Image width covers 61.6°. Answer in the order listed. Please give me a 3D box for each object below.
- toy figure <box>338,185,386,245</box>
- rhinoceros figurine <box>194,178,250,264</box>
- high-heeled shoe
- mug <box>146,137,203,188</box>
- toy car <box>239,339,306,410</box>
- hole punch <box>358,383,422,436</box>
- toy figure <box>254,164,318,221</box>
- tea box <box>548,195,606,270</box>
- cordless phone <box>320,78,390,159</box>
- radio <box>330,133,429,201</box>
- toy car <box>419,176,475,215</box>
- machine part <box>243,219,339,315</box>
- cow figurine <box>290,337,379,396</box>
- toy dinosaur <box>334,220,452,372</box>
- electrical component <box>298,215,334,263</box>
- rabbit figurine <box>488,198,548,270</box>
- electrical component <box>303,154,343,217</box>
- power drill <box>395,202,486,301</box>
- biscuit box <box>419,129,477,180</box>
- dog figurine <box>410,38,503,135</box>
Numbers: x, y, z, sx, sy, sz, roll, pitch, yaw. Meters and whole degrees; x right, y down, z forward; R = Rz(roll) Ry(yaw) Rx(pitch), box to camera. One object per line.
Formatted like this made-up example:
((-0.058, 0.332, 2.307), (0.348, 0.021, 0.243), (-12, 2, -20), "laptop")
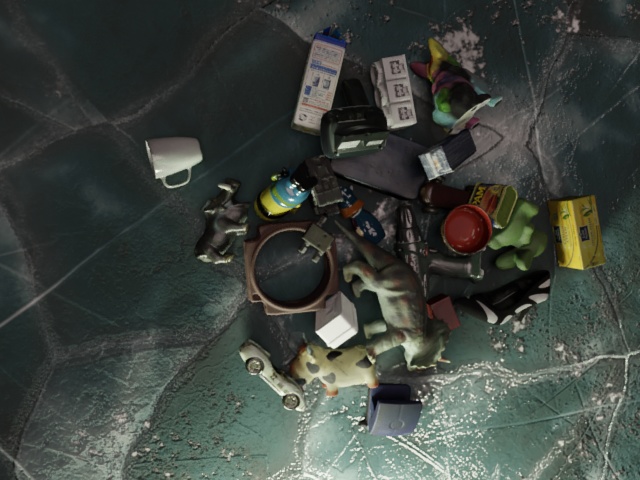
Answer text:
((0.086, -0.055, 1.222), (0.058, 0.064, 0.154), (-37, 96, 26), "toy figure")
((-0.210, -0.039, 1.168), (0.112, 0.073, 0.190), (22, 90, 0), "rhinoceros figurine")
((0.439, 0.122, 1.271), (0.248, 0.086, 0.145), (11, 109, -27), "high-heeled shoe")
((-0.303, -0.170, 1.137), (0.107, 0.081, 0.109), (-17, 90, -17), "mug")
((-0.102, 0.303, 1.195), (0.056, 0.073, 0.201), (-45, 99, -5), "toy car")
((0.170, 0.402, 1.244), (0.142, 0.092, 0.115), (3, 95, -14), "hole punch")
((-0.078, -0.098, 1.135), (0.089, 0.180, 0.082), (-17, 84, -31), "toy figure")
((0.621, -0.020, 1.301), (0.068, 0.098, 0.169), (-14, 93, -10), "tea box")
((0.058, -0.268, 1.135), (0.147, 0.088, 0.184), (-10, 68, -20), "cordless phone")
((0.131, -0.179, 1.220), (0.230, 0.073, 0.131), (18, 90, -9), "radio")
((0.305, -0.094, 1.243), (0.202, 0.053, 0.089), (7, 90, -38), "toy car")
((-0.064, 0.058, 1.187), (0.201, 0.087, 0.201), (-4, 95, -11), "machine part")
((0.029, 0.280, 1.214), (0.195, 0.085, 0.127), (-7, 100, -8), "cow figurine")
((0.169, 0.129, 1.183), (0.192, 0.131, 0.404), (-16, 97, 5), "toy dinosaur")
((-0.002, -0.003, 1.141), (0.063, 0.021, 0.094), (34, 84, -10), "electrical component")
((0.476, -0.004, 1.265), (0.170, 0.121, 0.159), (28, 73, -28), "rabbit figurine")
((0.003, -0.115, 1.176), (0.058, 0.115, 0.134), (-19, 95, -7), "electrical component")
((0.278, 0.029, 1.251), (0.207, 0.086, 0.231), (0, 94, -14), "power drill")
((0.288, -0.193, 1.192), (0.202, 0.059, 0.062), (-34, 101, -53), "biscuit box")
((0.275, -0.343, 1.184), (0.191, 0.108, 0.219), (-20, 65, -42), "dog figurine")
